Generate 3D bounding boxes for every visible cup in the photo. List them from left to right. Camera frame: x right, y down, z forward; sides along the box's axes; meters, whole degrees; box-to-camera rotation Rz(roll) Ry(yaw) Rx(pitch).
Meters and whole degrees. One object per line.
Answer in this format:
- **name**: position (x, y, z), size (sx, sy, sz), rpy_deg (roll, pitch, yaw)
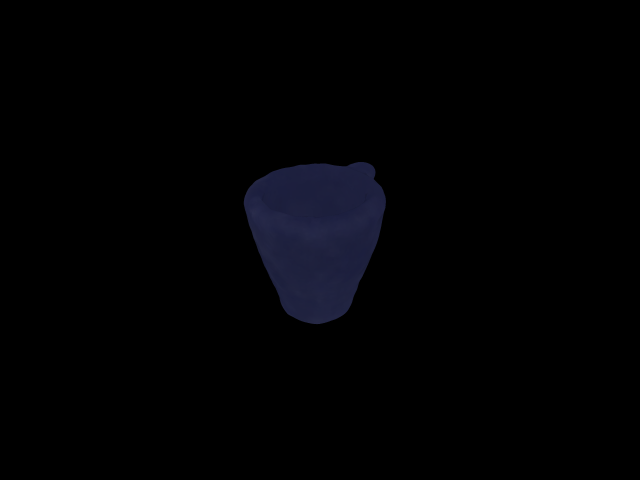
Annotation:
- **cup**: position (0.004, 0.001, 0.400), size (0.091, 0.095, 0.118), rpy_deg (18, 36, 27)
